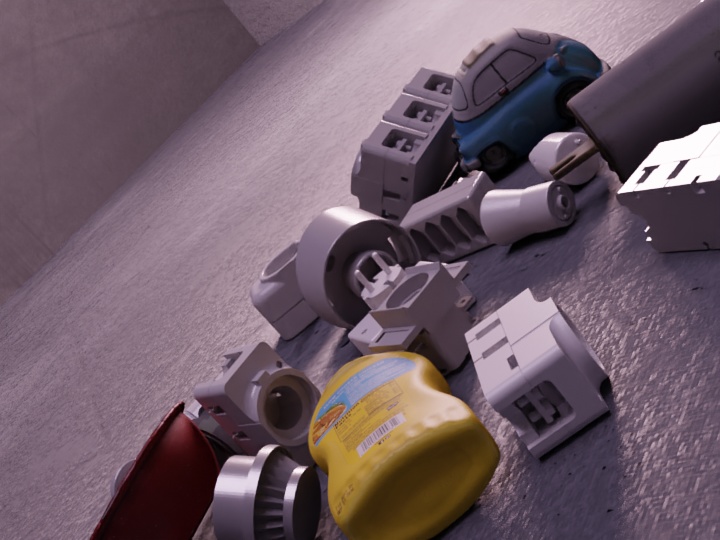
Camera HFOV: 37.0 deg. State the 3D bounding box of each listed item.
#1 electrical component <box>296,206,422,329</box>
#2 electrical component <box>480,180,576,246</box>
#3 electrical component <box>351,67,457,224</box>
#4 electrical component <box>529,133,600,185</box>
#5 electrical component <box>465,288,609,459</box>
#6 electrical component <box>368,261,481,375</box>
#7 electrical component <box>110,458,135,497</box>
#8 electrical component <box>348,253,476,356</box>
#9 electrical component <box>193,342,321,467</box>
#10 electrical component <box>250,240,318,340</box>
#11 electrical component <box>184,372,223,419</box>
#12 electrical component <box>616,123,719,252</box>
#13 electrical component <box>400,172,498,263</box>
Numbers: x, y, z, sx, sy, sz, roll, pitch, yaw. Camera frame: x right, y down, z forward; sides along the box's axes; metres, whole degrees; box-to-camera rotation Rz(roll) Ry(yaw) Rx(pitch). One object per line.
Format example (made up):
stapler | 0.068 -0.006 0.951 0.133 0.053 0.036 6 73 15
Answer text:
electrical component | 0.000 0.000 0.869 0.099 0.099 0.064 -45 24 -15
electrical component | 0.128 -0.045 0.806 0.065 0.044 0.044 -13 32 48
electrical component | 0.050 -0.118 1.037 0.062 0.089 0.150 19 46 16
electrical component | 0.157 -0.089 0.852 0.040 0.040 0.078 -43 17 -9
electrical component | 0.101 0.053 0.604 0.056 0.050 0.089 -37 17 11
electrical component | 0.049 0.034 0.737 0.081 0.063 0.042 -49 18 -26
electrical component | -0.172 0.178 0.880 0.055 0.048 0.066 -10 34 45
electrical component | 0.027 0.022 0.794 0.083 0.075 0.047 -45 18 -15
electrical component | -0.064 0.100 0.769 0.056 0.089 0.050 -16 29 53
electrical component | -0.055 0.011 1.020 0.095 0.059 0.053 -40 17 1
electrical component | -0.125 0.126 0.910 0.081 0.043 0.043 -47 18 -19
electrical component | 0.207 -0.049 0.633 0.055 0.050 0.089 -47 18 -20
electrical component | 0.087 -0.051 0.896 0.083 0.047 0.075 -24 24 43
